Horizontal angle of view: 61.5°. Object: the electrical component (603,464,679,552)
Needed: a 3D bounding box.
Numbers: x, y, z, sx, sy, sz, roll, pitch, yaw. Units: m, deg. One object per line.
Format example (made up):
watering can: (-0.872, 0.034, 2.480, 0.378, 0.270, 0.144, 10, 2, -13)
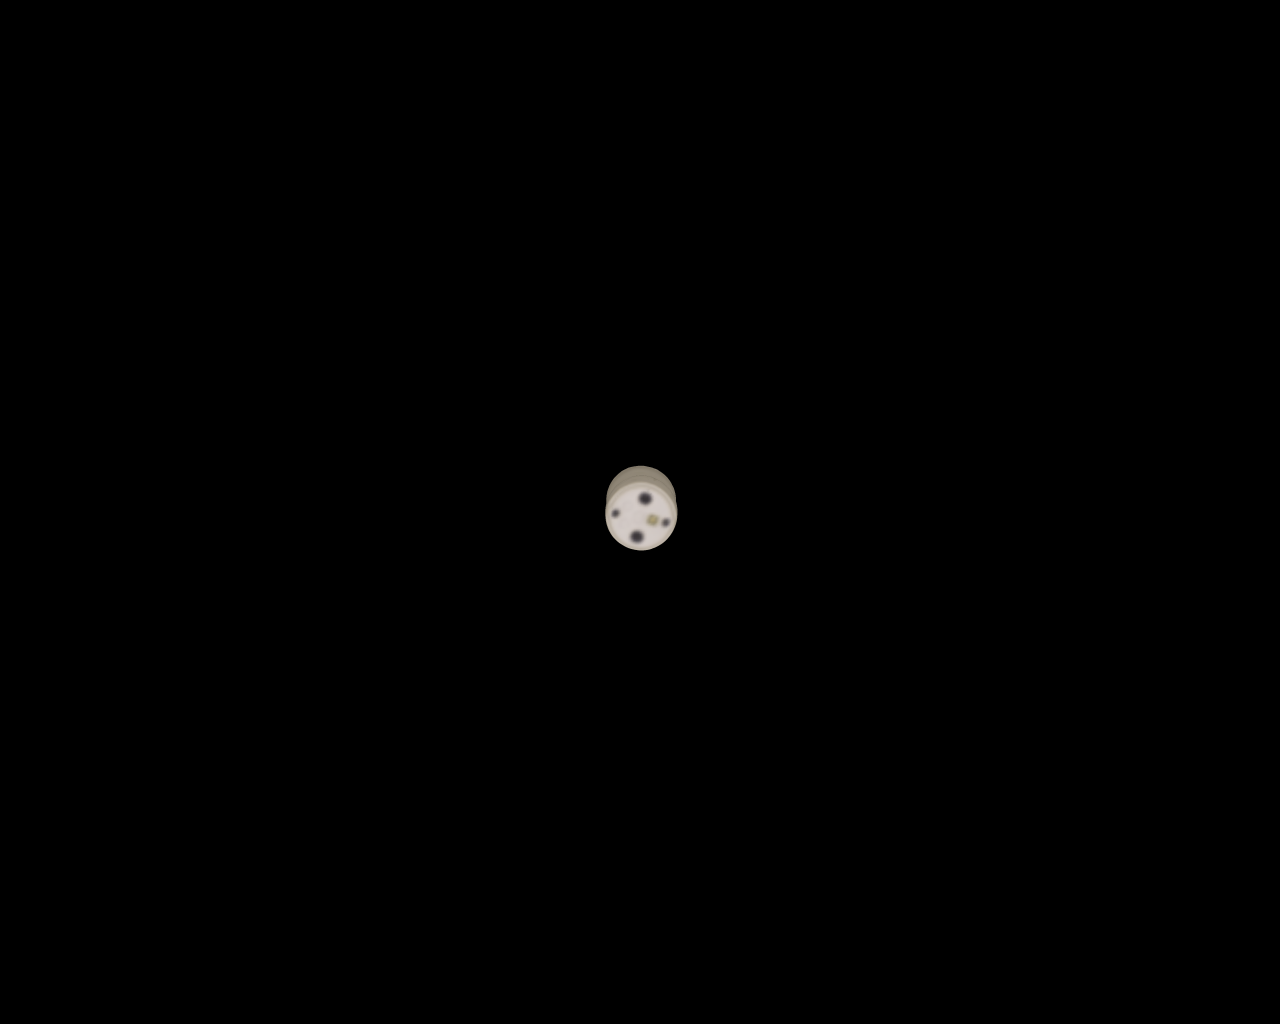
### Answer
electrical component: (0.001, -0.003, 0.650, 0.045, 0.044, 0.055, 0, 12, 0)
